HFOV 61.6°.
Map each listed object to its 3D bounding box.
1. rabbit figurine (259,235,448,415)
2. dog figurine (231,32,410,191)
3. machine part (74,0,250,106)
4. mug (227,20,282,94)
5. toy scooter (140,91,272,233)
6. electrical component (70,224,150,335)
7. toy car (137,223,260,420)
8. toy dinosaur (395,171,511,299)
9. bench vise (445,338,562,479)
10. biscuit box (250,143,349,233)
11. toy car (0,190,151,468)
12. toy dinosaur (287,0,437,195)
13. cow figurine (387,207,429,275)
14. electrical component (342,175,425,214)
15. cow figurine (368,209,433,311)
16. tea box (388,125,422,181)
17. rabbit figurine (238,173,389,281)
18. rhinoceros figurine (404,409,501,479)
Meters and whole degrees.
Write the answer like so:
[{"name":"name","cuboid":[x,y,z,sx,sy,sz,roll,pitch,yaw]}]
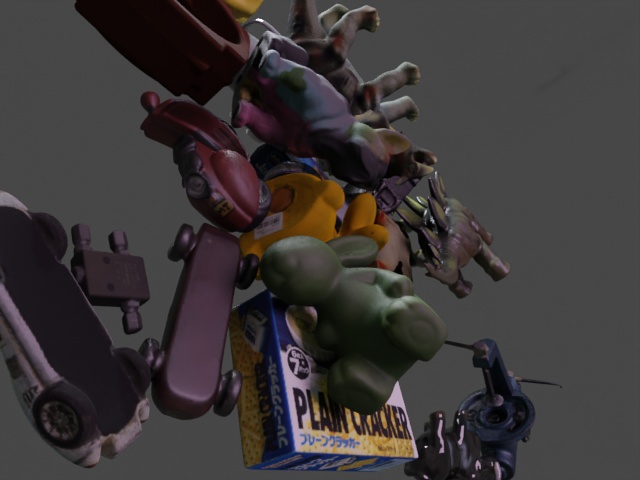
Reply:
[{"name":"rabbit figurine","cuboid":[0.025,0.048,0.520,0.170,0.121,0.159,39,24,-4]},{"name":"dog figurine","cuboid":[0.002,-0.151,0.679,0.219,0.108,0.192,27,27,-22]},{"name":"machine part","cuboid":[-0.181,-0.264,0.624,0.200,0.087,0.202,40,20,-27]},{"name":"mug","cuboid":[-0.110,-0.266,0.767,0.107,0.109,0.081,40,35,-8]},{"name":"toy scooter","cuboid":[-0.128,-0.092,0.574,0.135,0.075,0.184,33,25,-51]},{"name":"electrical component","cuboid":[-0.174,0.032,0.442,0.063,0.021,0.094,13,54,-54]},{"name":"toy car","cuboid":[-0.108,0.066,0.485,0.089,0.053,0.202,23,39,-21]},{"name":"toy dinosaur","cuboid":[0.211,-0.003,0.888,0.198,0.105,0.471,48,18,-9]},{"name":"bench vise","cuboid":[0.290,0.250,0.873,0.224,0.129,0.240,-44,121,-44]},{"name":"biscuit box","cuboid":[-0.014,-0.056,0.754,0.202,0.063,0.059,49,29,-17]},{"name":"toy car","cuboid":[-0.186,0.057,0.364,0.201,0.056,0.073,59,21,-2]},{"name":"toy dinosaur","cuboid":[0.022,-0.237,0.801,0.405,0.192,0.131,52,-14,7]},{"name":"cow figurine","cuboid":[0.118,-0.016,0.933,0.098,0.068,0.167,0,63,-54]},{"name":"electrical component","cuboid":[0.095,-0.094,0.898,0.115,0.134,0.058,-47,113,-17]},{"name":"cow figurine","cuboid":[0.105,0.063,0.808,0.127,0.085,0.195,28,46,-31]},{"name":"tea box","cuboid":[0.136,-0.185,1.127,0.169,0.068,0.098,34,37,-42]},{"name":"rabbit figurine","cuboid":[-0.001,-0.002,0.655,0.122,0.162,0.173,-107,170,-47]},{"name":"rhinoceros figurine","cuboid":[0.180,0.290,0.720,0.190,0.073,0.112,29,39,-44]}]
